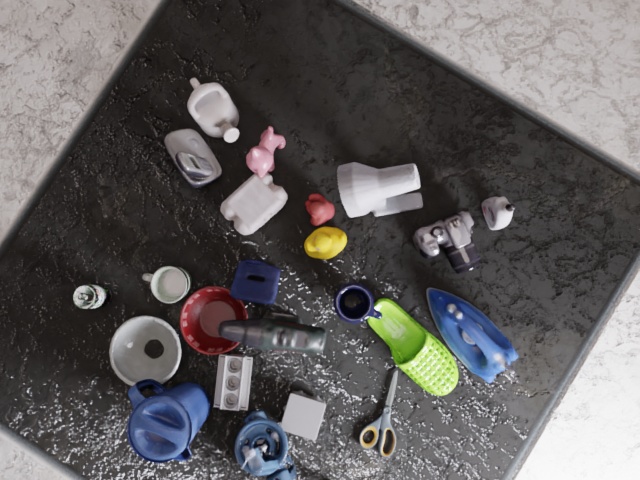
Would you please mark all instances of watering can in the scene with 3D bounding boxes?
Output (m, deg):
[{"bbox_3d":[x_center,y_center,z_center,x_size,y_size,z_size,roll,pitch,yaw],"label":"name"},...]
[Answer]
[{"bbox_3d":[-0.246,-0.306,1.328,0.173,0.194,0.101,33,87,3],"label":"watering can"}]

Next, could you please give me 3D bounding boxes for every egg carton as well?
[{"bbox_3d":[-0.157,-0.088,1.374,0.150,0.069,0.107,-44,86,-2],"label":"egg carton"}]

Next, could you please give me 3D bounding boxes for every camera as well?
[{"bbox_3d":[0.309,0.014,1.344,0.143,0.101,0.137,-24,86,-1],"label":"camera"}]

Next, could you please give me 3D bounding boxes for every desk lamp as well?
[{"bbox_3d":[0.140,-0.120,1.299,0.203,0.213,0.118,-11,86,0],"label":"desk lamp"}]

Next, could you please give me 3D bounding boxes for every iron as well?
[{"bbox_3d":[0.343,0.208,1.309,0.118,0.141,0.258,-43,86,-2],"label":"iron"}]

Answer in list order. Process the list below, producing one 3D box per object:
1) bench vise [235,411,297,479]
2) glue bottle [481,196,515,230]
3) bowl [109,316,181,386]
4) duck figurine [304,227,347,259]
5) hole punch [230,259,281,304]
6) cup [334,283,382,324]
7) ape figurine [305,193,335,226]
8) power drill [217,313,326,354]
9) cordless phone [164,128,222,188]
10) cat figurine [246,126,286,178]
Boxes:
[{"bbox_3d":[-0.106,0.487,1.258,0.121,0.220,0.207,-44,86,-2],"label":"bench vise"},{"bbox_3d":[0.415,-0.067,1.312,0.037,0.173,0.078,-22,86,0],"label":"glue bottle"},{"bbox_3d":[-0.402,0.260,1.351,0.167,0.075,0.167,0,86,1],"label":"bowl"},{"bbox_3d":[0.012,0.005,1.356,0.104,0.086,0.077,-16,86,0],"label":"duck figurine"},{"bbox_3d":[-0.152,0.099,1.350,0.108,0.091,0.101,10,86,2],"label":"hole punch"},{"bbox_3d":[0.090,0.152,1.341,0.117,0.095,0.092,25,87,3],"label":"cup"},{"bbox_3d":[-0.004,-0.073,1.359,0.076,0.092,0.078,14,86,2],"label":"ape figurine"},{"bbox_3d":[-0.100,0.208,1.283,0.229,0.208,0.076,7,86,2],"label":"power drill"},{"bbox_3d":[-0.307,-0.200,1.326,0.094,0.185,0.147,-36,86,-1],"label":"cordless phone"},{"bbox_3d":[-0.134,-0.209,1.358,0.067,0.118,0.128,21,87,3],"label":"cat figurine"}]
